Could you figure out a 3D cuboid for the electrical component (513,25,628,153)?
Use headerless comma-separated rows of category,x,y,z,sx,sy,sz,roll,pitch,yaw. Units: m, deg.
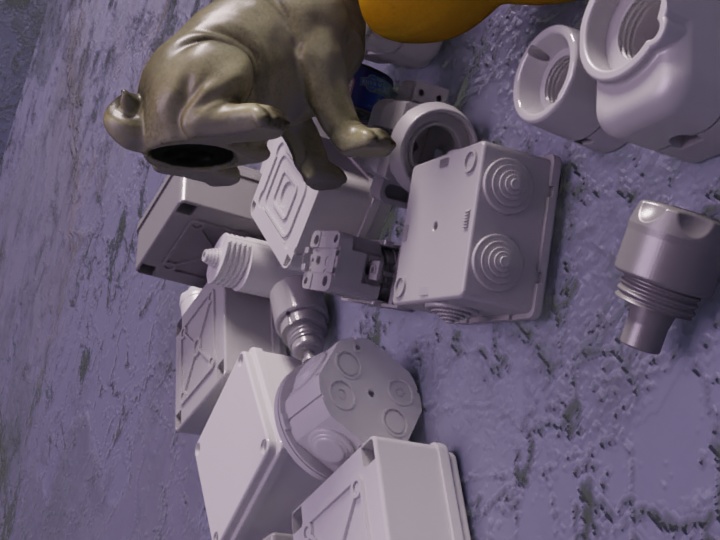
electrical component,0.109,-0.091,0.534,0.055,0.047,0.055,-37,46,52

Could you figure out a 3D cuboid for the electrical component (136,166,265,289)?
electrical component,-0.115,-0.034,0.881,0.108,0.109,0.056,-47,36,45

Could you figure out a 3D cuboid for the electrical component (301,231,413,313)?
electrical component,0.000,0.000,0.690,0.081,0.064,0.042,4,82,63

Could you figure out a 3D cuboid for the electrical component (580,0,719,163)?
electrical component,0.137,-0.102,0.471,0.054,0.059,0.095,-24,57,58

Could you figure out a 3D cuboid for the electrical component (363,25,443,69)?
electrical component,0.019,-0.172,0.737,0.095,0.059,0.053,21,97,64

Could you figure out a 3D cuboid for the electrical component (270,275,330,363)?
electrical component,-0.042,0.039,0.780,0.040,0.040,0.078,-57,32,34

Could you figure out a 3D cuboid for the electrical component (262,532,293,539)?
electrical component,-0.052,0.225,0.704,0.076,0.047,0.083,-44,41,47

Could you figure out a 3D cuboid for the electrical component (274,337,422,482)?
electrical component,-0.007,0.084,0.647,0.051,0.080,0.080,-41,43,42

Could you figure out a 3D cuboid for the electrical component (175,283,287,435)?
electrical component,-0.108,0.067,0.879,0.108,0.056,0.108,-48,38,45

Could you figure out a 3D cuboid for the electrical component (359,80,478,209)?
electrical component,0.037,-0.075,0.659,0.057,0.058,0.078,29,104,66

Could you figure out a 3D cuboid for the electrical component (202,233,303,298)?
electrical component,-0.083,-0.003,0.836,0.043,0.081,0.043,-37,46,52

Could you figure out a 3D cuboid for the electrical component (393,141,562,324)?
electrical component,0.061,-0.019,0.589,0.100,0.048,0.099,169,112,-66

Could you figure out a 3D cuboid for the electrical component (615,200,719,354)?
electrical component,0.129,0.004,0.456,0.043,0.043,0.062,35,110,62

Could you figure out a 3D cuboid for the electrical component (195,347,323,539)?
electrical component,-0.069,0.131,0.771,0.108,0.056,0.108,-62,29,26

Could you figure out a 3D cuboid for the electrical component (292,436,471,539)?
electrical component,0.011,0.165,0.598,0.108,0.056,0.108,-50,37,42

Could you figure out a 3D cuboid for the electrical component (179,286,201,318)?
electrical component,-0.147,0.046,0.993,0.035,0.035,0.061,-55,36,37

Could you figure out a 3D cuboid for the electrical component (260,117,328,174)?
electrical component,-0.049,-0.109,0.859,0.077,0.044,0.079,-67,21,10

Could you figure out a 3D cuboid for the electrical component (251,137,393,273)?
electrical component,-0.029,-0.048,0.777,0.078,0.057,0.113,-67,28,18
